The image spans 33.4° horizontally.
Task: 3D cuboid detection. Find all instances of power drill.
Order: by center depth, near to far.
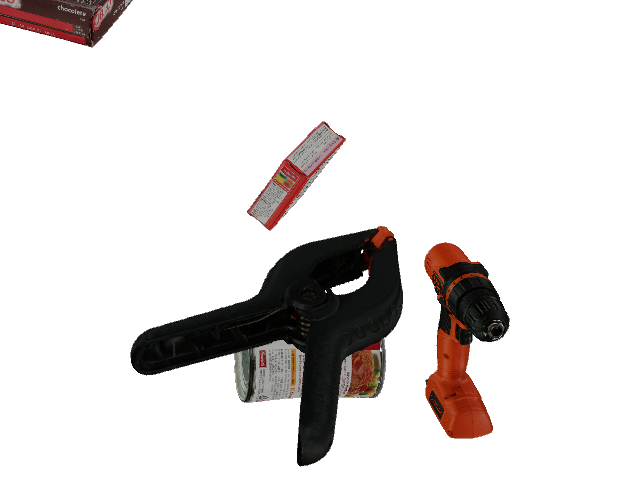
[{"bbox_3d":[0.156,0.115,1.146,0.057,0.188,0.184,-4,24,-8],"label":"power drill"}]

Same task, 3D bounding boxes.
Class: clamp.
[{"bbox_3d":[-0.002,0.050,0.575,0.120,0.039,0.171,36,51,27],"label":"clamp"}]

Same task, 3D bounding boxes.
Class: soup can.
[{"bbox_3d":[-0.010,0.086,0.800,0.102,0.068,0.069,-1,0,-15],"label":"soup can"}]

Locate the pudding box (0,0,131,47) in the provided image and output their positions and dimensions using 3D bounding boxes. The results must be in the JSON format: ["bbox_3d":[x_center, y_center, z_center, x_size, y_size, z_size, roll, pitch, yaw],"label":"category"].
[{"bbox_3d":[-0.194,-0.197,0.815,0.090,0.039,0.113,16,37,4],"label":"pudding box"}]

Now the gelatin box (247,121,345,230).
[{"bbox_3d":[-0.022,-0.060,0.961,0.073,0.030,0.089,-51,0,38],"label":"gelatin box"}]
